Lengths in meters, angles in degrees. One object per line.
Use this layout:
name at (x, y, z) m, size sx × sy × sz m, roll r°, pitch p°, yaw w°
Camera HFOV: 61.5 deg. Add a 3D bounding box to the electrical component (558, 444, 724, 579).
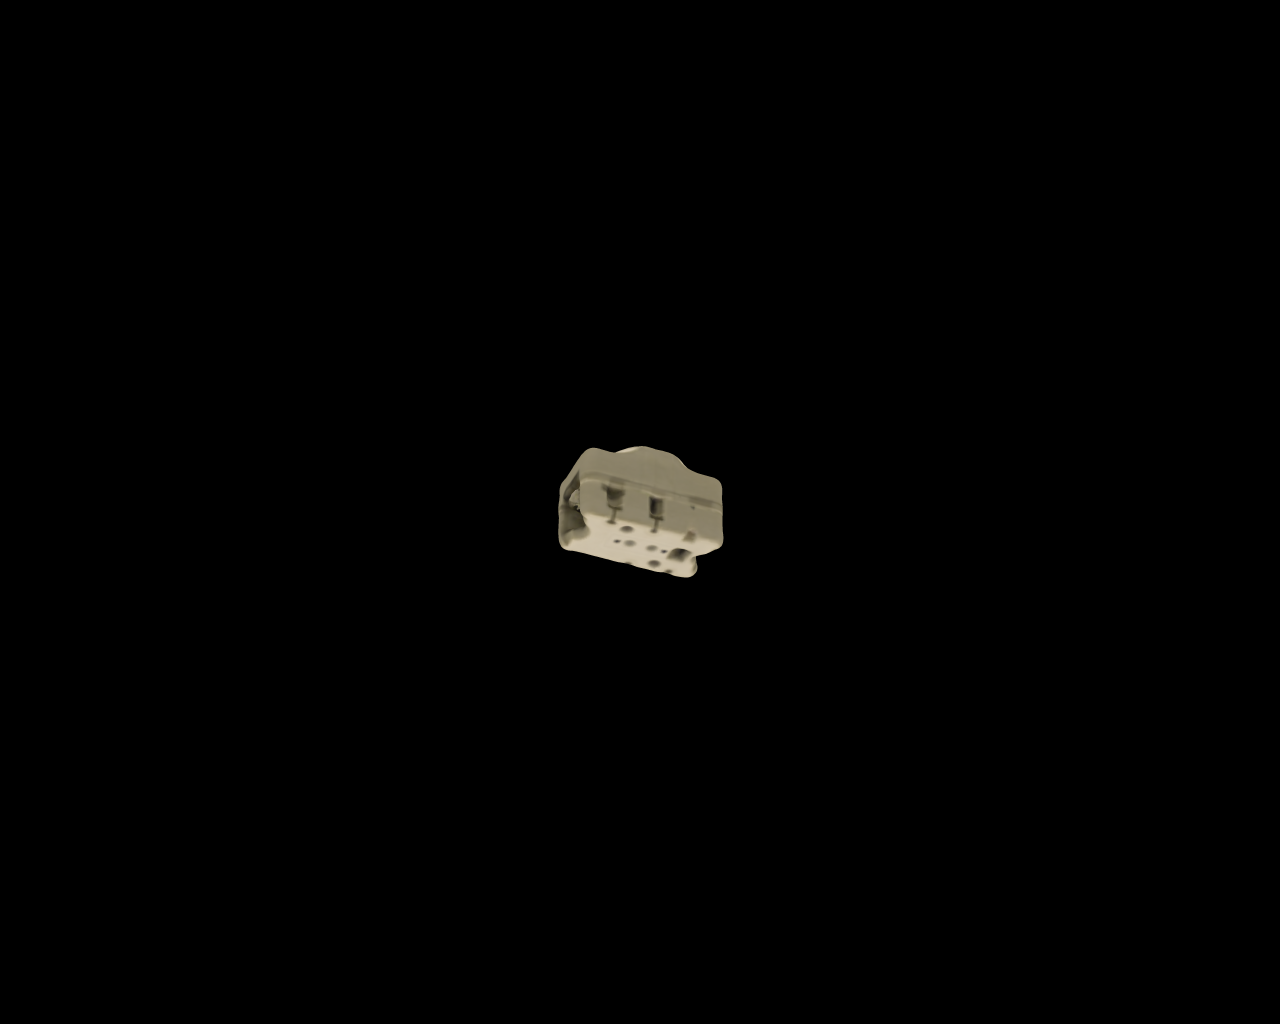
electrical component at (0.001, -0.003, 0.650) m, size 0.089 × 0.056 × 0.050 m, roll 14°, pitch -36°, yaw -20°
